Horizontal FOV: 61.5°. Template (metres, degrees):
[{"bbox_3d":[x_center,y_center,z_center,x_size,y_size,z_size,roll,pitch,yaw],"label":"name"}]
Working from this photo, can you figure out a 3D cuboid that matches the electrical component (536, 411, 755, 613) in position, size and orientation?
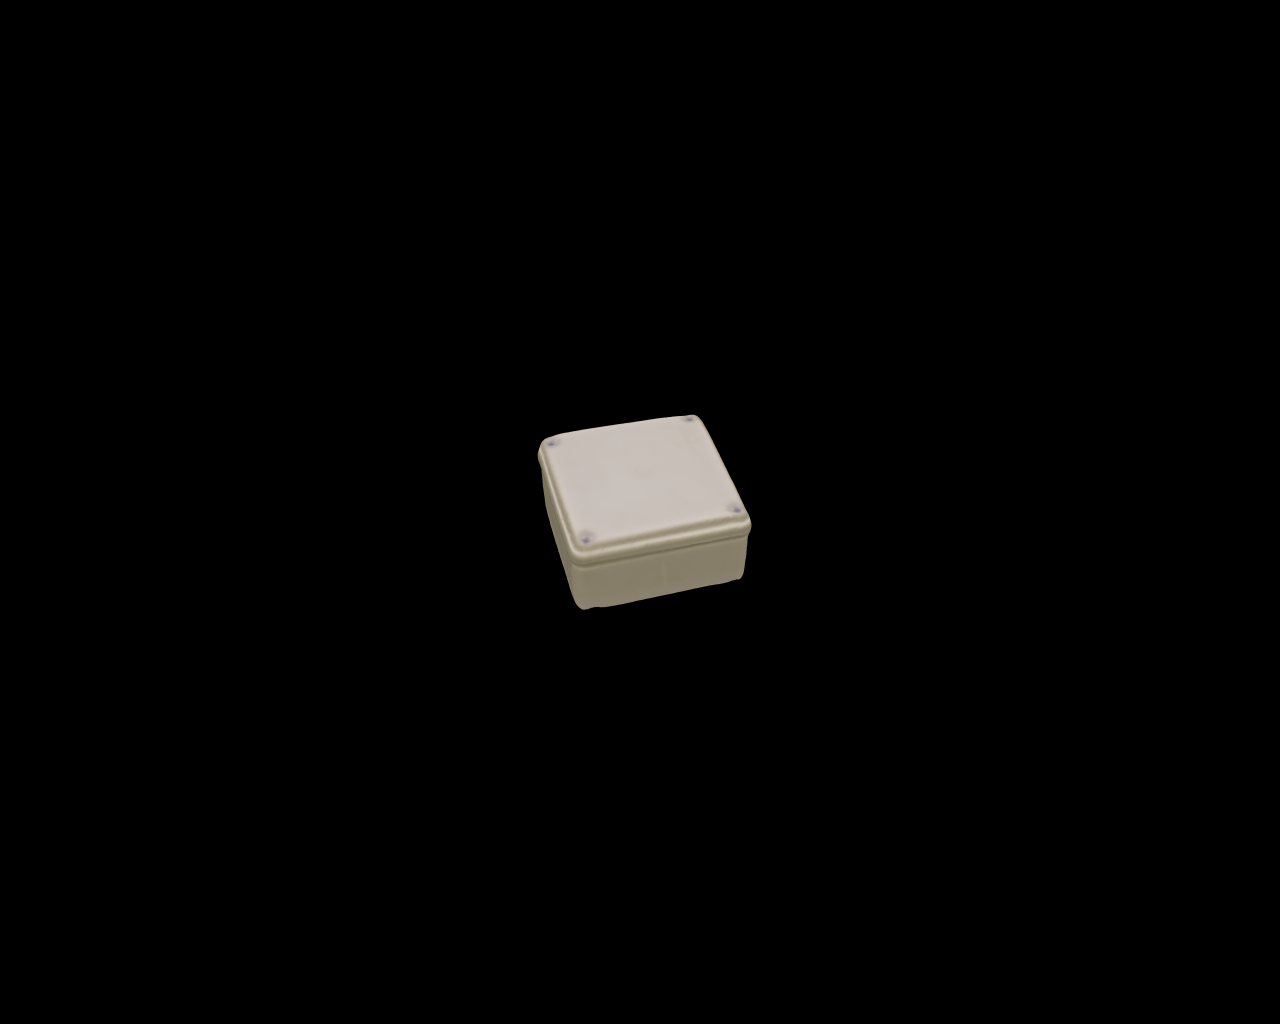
[{"bbox_3d":[0.001,-0.003,0.650,0.109,0.056,0.109,-10,43,-11],"label":"electrical component"}]
